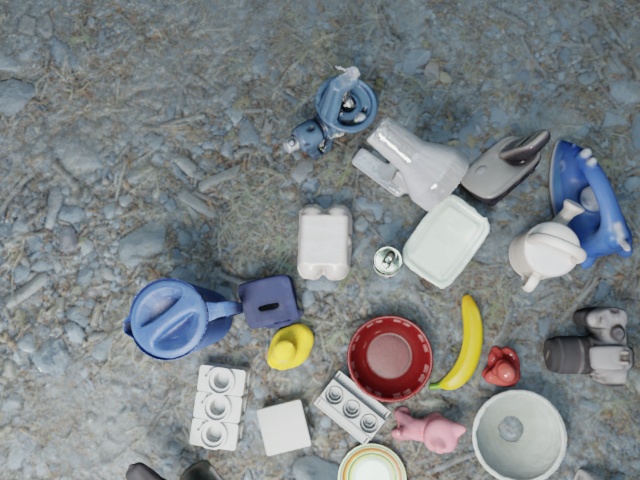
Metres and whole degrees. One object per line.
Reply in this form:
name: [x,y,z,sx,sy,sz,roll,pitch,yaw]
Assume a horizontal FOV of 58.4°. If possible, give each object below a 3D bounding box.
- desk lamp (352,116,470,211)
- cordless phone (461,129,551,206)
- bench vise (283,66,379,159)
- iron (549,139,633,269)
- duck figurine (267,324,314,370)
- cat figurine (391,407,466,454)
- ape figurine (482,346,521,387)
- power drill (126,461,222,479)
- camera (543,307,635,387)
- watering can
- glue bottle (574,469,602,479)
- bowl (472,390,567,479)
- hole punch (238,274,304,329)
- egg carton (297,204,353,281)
desk lamp: [0.159,-0.142,1.052,0.203,0.213,0.118,36,88,8]
cordless phone: [0.343,-0.141,1.052,0.147,0.185,0.094,-45,82,-1]
bench vise: [0.027,-0.232,1.070,0.121,0.220,0.207,36,88,8]
iron: [0.500,-0.083,1.054,0.118,0.141,0.258,-17,83,3]
duck figurine: [-0.060,0.206,1.096,0.104,0.086,0.077,-43,82,-1]
cat figurine: [0.196,0.352,1.042,0.127,0.118,0.067,5,84,5]
ape figurine: [0.339,0.239,1.056,0.078,0.092,0.076,-31,82,1]
power drill: [-0.236,0.471,1.018,0.075,0.208,0.229,-40,82,0]
camera: [0.486,0.194,1.045,0.136,0.101,0.143,-1,83,5]
watering can: [0.411,0.010,1.025,0.101,0.194,0.173,6,84,6]
glue bottle: [0.476,0.453,0.981,0.037,0.173,0.078,23,86,7]
bowl: [0.357,0.355,1.051,0.167,0.075,0.167,0,84,5]
hole punch: [-0.095,0.121,1.105,0.108,0.091,0.101,-13,83,3]
egg carton: [0.010,0.004,1.121,0.107,0.069,0.150,0,84,5]
